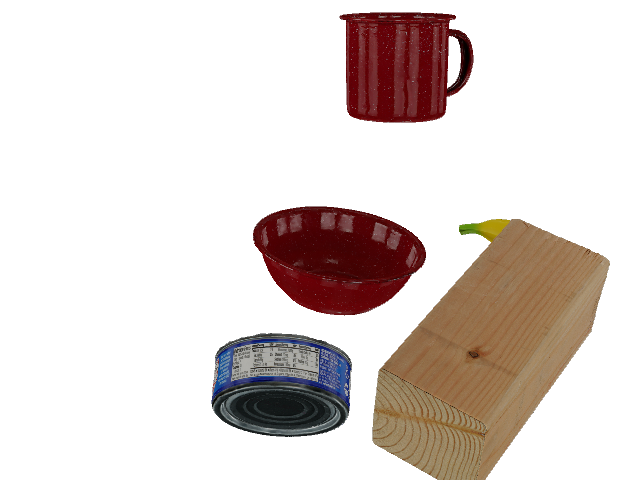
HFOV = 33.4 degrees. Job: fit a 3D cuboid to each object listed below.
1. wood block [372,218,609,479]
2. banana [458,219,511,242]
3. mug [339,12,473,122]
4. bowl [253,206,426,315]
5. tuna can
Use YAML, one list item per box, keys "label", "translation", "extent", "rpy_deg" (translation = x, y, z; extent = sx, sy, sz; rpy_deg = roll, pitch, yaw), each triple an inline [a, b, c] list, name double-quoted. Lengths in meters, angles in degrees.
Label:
- label: "wood block"
  translation: [0.135, 0.084, 0.833]
  extent: [0.091, 0.090, 0.205]
  rpy_deg: [26, 48, 25]
- label: "banana"
  translation: [0.219, 0.028, 1.112]
  extent: [0.069, 0.037, 0.198]
  rpy_deg: [-32, 38, -3]
- label: "mug"
  translation: [0.072, -0.142, 0.867]
  extent: [0.117, 0.081, 0.093]
  rpy_deg: [-8, 17, -27]
- label: "bowl"
  translation: [0.015, 0.024, 0.993]
  extent: [0.162, 0.055, 0.162]
  rpy_deg: [6, 24, -3]
- label: "tuna can"
  translation: [-0.024, 0.091, 0.655]
  extent: [0.086, 0.033, 0.086]
  rpy_deg: [2, -31, 1]
